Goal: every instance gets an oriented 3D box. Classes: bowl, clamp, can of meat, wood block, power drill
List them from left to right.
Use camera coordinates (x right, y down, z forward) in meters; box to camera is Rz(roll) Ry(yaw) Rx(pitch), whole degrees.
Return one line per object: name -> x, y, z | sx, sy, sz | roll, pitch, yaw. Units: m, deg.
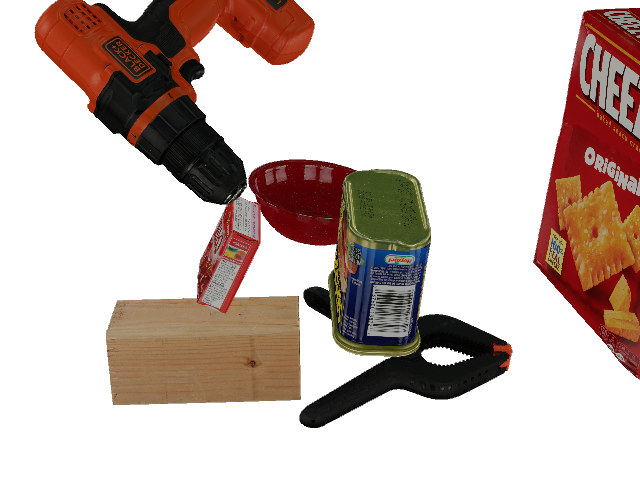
power drill -> -0.085, -0.130, 0.779 | 0.187, 0.184, 0.057 | -44, -1, -42
wood block -> -0.126, 0.122, 1.186 | 0.206, 0.091, 0.090 | -1, 23, -1
bowl -> -0.007, -0.039, 1.244 | 0.162, 0.055, 0.162 | 7, 26, -4
can of meat -> 0.038, 0.012, 0.695 | 0.057, 0.084, 0.102 | 3, 31, -4
clamp -> 0.077, 0.118, 1.024 | 0.210, 0.164, 0.036 | 6, -43, 5

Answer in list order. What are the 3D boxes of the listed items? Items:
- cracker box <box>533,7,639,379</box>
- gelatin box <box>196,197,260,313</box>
cracker box -> 0.228, -0.034, 0.748 | 0.072, 0.214, 0.164 | -7, 33, -16
gelatin box -> -0.079, 0.009, 0.917 | 0.030, 0.073, 0.089 | 23, 21, -14
